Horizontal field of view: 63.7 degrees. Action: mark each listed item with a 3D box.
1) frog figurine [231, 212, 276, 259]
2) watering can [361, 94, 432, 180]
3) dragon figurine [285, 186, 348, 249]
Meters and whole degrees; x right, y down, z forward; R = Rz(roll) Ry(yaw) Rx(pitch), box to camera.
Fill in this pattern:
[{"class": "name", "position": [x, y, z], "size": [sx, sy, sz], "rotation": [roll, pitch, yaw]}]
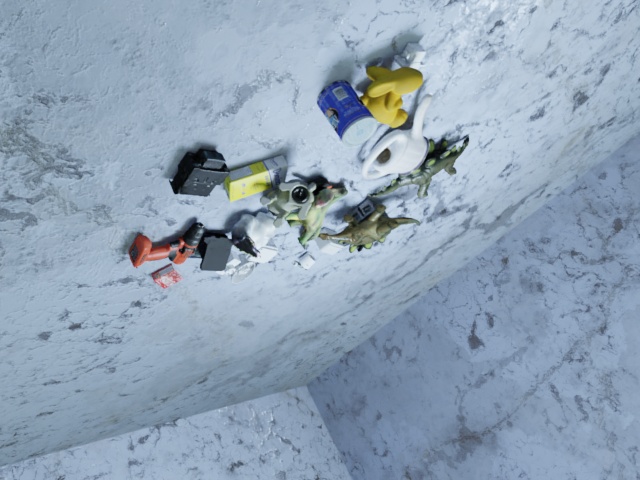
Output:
[{"class": "frog figurine", "position": [-0.204, -0.035, 1.628], "size": [0.122, 0.163, 0.135], "rotation": [-6, -44, 35]}, {"class": "watering can", "position": [0.274, -0.308, 1.631], "size": [0.224, 0.105, 0.342], "rotation": [0, -38, -50]}, {"class": "dragon figurine", "position": [0.005, -0.089, 1.766], "size": [0.243, 0.123, 0.408], "rotation": [-37, -7, 0]}]
